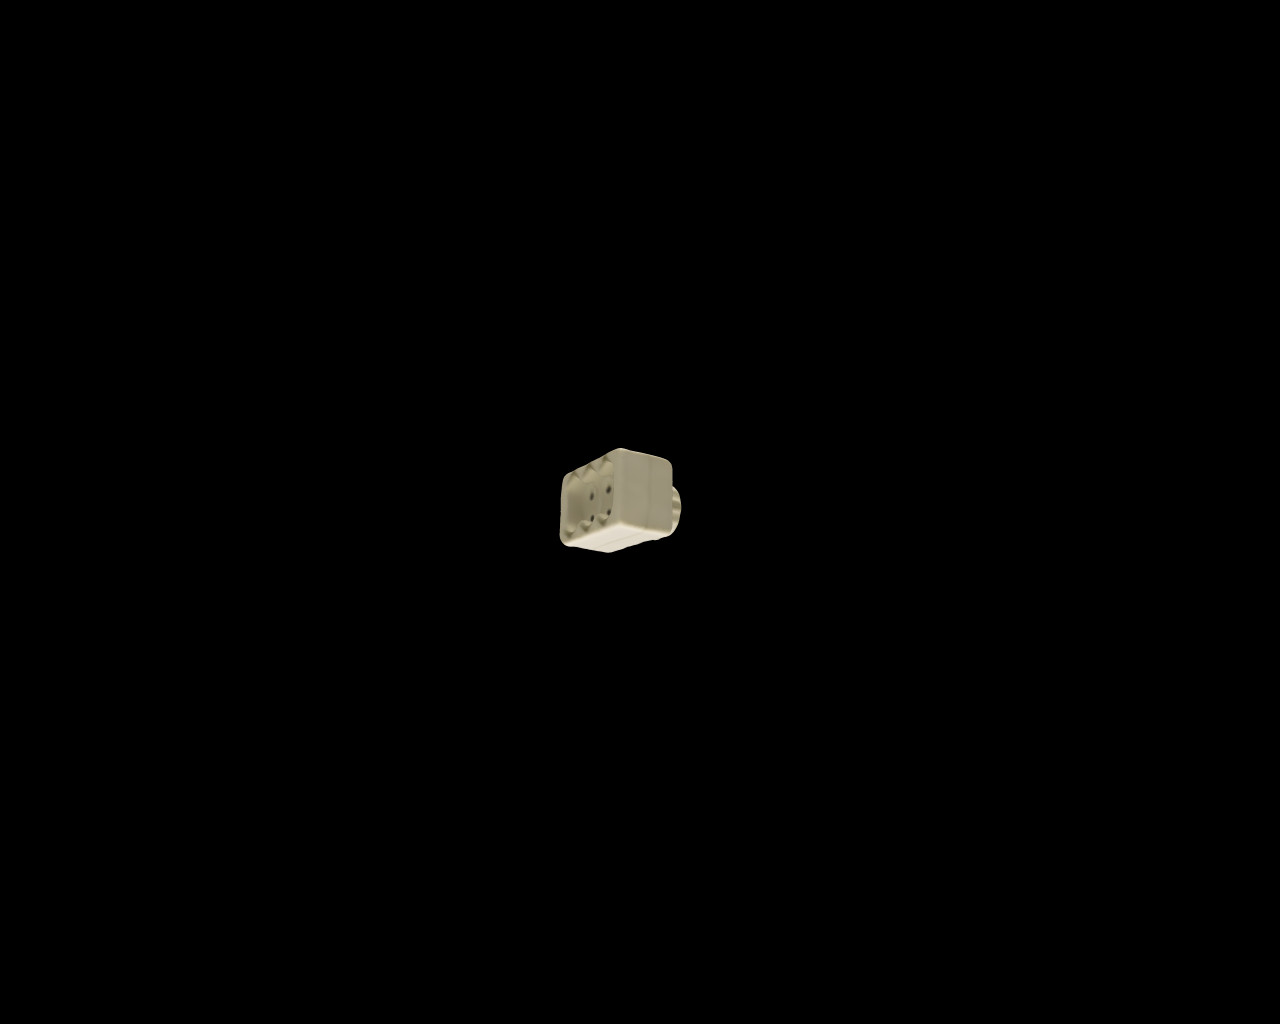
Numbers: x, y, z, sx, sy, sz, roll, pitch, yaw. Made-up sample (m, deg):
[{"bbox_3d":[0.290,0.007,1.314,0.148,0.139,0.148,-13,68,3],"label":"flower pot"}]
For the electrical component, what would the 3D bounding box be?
[{"bbox_3d":[0.001,-0.003,0.650,0.077,0.047,0.065,11,-19,-34],"label":"electrical component"}]
